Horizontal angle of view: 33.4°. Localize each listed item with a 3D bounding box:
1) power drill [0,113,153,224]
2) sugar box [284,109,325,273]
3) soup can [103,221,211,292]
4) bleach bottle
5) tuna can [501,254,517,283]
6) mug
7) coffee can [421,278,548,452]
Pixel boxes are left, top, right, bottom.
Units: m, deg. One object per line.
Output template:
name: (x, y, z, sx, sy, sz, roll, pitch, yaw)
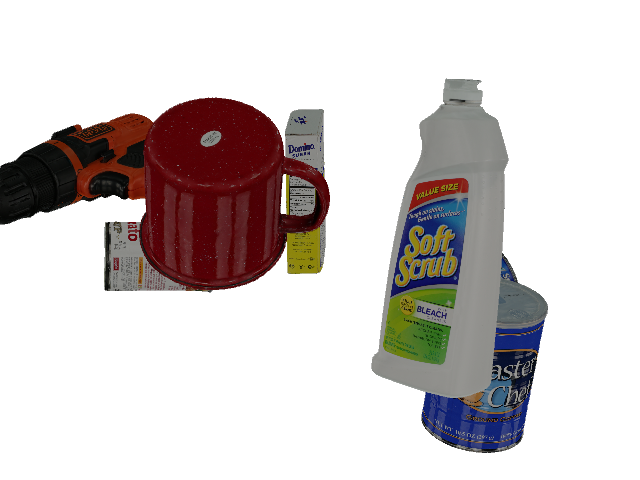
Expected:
power drill: (-0.140, -0.037, 0.808, 0.188, 0.057, 0.184, 22, 34, 26)
sugar box: (-0.018, -0.058, 1.259, 0.048, 0.176, 0.093, -1, 24, 4)
soup can: (-0.156, 0.016, 1.026, 0.102, 0.068, 0.068, 1, 0, -12)
bleach bottle: (0.100, -0.005, 0.870, 0.103, 0.251, 0.067, 13, 15, 42)
tuna can: (0.195, 0.037, 1.273, 0.033, 0.086, 0.086, -32, 8, -13)
mug: (-0.052, -0.029, 0.643, 0.117, 0.093, 0.081, 7, -42, 1)
coffee can: (0.157, 0.118, 1.035, 0.103, 0.140, 0.103, 5, 22, -2)
